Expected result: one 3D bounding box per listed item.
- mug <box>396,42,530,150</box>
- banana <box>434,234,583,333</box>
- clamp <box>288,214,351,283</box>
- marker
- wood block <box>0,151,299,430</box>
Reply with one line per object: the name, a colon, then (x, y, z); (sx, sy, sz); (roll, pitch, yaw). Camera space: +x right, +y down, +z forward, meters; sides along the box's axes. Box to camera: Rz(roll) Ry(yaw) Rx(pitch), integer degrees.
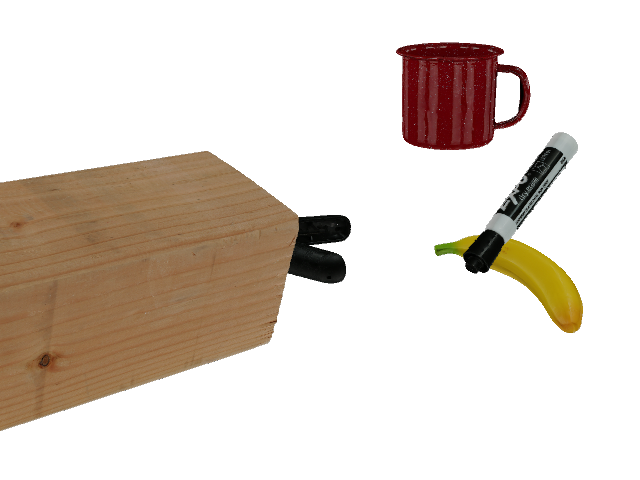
mug: (0.125, -0.126, 0.935); (0.117, 0.081, 0.093); (3, 18, 12)
banana: (0.201, 0.036, 1.060); (0.069, 0.037, 0.198); (-34, 36, -19)
clamp: (-0.071, 0.002, 0.916); (0.210, 0.036, 0.164); (2, 13, -4)
marker: (0.130, -0.024, 0.694); (0.121, 0.020, 0.020); (-50, 26, -24)
wood block: (-0.122, 0.022, 0.564); (0.205, 0.091, 0.090); (-14, 39, -43)
